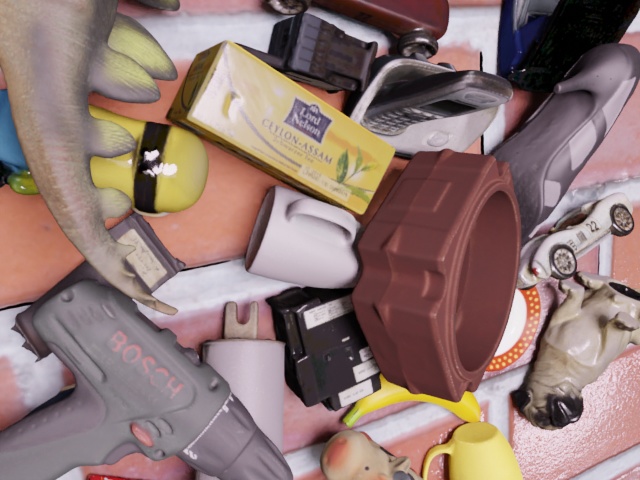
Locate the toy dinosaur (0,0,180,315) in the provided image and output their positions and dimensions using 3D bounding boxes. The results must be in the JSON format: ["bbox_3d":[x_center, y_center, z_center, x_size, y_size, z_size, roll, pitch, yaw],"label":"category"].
[{"bbox_3d":[-0.177,-0.181,0.336,0.198,0.105,0.471,-4,86,-28],"label":"toy dinosaur"}]

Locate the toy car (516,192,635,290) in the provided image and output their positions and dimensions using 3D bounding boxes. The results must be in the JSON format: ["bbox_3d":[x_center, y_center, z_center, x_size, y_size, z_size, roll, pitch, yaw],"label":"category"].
[{"bbox_3d":[0.294,0.002,0.637,0.202,0.073,0.056,-27,85,-26],"label":"toy car"}]

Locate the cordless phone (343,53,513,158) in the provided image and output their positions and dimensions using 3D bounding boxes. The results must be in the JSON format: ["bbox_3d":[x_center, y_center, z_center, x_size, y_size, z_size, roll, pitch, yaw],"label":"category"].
[{"bbox_3d":[0.119,-0.121,0.476,0.146,0.184,0.088,8,94,-26],"label":"cordless phone"}]

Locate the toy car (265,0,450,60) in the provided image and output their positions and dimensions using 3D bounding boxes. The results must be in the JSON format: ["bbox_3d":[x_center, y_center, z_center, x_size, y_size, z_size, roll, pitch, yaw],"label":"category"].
[{"bbox_3d":[0.032,-0.226,0.485,0.202,0.053,0.089,7,83,-26],"label":"toy car"}]

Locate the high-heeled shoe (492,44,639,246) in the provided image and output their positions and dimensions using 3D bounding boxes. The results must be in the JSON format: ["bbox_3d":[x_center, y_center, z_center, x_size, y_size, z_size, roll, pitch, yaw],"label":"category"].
[{"bbox_3d":[0.266,-0.093,0.600,0.145,0.086,0.248,-19,138,-33],"label":"high-heeled shoe"}]

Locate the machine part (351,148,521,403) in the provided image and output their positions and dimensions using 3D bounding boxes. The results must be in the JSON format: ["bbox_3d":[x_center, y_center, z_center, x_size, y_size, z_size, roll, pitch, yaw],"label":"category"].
[{"bbox_3d":[0.123,0.032,0.512,0.201,0.087,0.201,-55,139,-33],"label":"machine part"}]

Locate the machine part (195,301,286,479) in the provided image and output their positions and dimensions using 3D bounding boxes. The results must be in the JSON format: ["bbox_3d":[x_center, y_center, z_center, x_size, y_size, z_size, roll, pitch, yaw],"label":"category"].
[{"bbox_3d":[-0.070,0.175,0.476,0.079,0.079,0.243,8,72,-27],"label":"machine part"}]

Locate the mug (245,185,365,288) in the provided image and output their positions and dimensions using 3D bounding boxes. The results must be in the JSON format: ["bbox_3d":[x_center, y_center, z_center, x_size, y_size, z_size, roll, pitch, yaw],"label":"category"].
[{"bbox_3d":[-0.001,-0.001,0.480,0.107,0.109,0.081,18,57,-17],"label":"mug"}]

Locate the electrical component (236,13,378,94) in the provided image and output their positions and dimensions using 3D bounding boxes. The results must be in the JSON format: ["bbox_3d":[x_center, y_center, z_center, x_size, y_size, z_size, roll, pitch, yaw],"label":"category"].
[{"bbox_3d":[-0.019,-0.163,0.464,0.119,0.075,0.047,12,97,-24],"label":"electrical component"}]

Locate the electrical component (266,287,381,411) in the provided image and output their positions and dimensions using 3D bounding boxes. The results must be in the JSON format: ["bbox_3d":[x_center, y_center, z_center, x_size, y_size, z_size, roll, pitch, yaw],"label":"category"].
[{"bbox_3d":[0.016,0.105,0.547,0.115,0.058,0.134,-17,108,-19],"label":"electrical component"}]

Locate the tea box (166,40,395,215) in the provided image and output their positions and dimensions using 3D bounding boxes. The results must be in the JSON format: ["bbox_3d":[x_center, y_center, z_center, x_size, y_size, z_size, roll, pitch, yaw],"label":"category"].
[{"bbox_3d":[-0.034,-0.091,0.458,0.169,0.098,0.068,25,90,-29],"label":"tea box"}]

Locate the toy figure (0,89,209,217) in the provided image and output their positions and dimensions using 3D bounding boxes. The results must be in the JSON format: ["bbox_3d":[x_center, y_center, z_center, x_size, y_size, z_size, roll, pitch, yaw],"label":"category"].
[{"bbox_3d":[-0.174,-0.064,0.401,0.180,0.089,0.082,15,97,-29],"label":"toy figure"}]

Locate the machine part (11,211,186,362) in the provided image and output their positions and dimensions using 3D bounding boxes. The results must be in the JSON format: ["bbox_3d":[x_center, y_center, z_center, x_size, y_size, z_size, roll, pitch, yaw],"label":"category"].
[{"bbox_3d":[-0.188,0.041,0.449,0.139,0.039,0.084,-42,123,-14],"label":"machine part"}]

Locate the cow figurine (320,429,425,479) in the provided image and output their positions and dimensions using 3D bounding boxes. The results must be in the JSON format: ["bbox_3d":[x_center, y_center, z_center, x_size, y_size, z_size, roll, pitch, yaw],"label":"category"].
[{"bbox_3d":[0.068,0.267,0.568,0.085,0.127,0.194,-49,119,-12],"label":"cow figurine"}]

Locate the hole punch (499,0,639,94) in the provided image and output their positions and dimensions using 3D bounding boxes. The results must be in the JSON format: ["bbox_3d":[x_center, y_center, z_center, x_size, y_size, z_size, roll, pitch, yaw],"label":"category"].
[{"bbox_3d":[0.256,-0.226,0.584,0.142,0.092,0.115,-7,134,-27],"label":"hole punch"}]

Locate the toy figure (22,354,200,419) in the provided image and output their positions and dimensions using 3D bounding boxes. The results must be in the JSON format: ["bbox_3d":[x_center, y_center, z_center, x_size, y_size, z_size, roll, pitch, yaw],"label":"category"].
[{"bbox_3d":[-0.175,0.139,0.462,0.154,0.058,0.064,-24,88,-16],"label":"toy figure"}]

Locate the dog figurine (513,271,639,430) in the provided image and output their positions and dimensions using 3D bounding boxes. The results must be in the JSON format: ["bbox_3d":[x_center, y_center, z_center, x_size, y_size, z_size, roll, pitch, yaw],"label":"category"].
[{"bbox_3d":[0.348,0.150,0.705,0.172,0.121,0.190,1,118,-29],"label":"dog figurine"}]

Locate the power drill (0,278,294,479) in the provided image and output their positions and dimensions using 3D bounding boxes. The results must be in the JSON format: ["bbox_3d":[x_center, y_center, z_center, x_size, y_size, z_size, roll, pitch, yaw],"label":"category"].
[{"bbox_3d":[-0.160,0.161,0.390,0.207,0.086,0.232,-38,94,-6],"label":"power drill"}]
